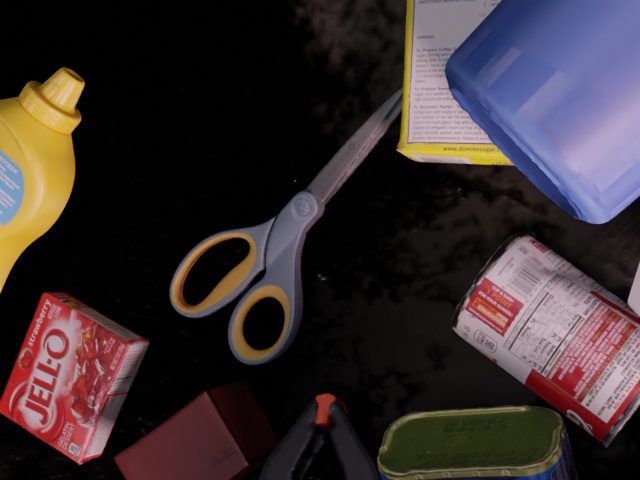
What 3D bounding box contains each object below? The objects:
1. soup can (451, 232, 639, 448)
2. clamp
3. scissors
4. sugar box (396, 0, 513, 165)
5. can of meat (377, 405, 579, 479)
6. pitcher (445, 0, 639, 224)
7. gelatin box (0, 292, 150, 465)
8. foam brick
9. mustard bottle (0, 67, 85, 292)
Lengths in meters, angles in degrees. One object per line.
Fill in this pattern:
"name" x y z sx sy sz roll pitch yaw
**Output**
"soup can" 0.129 0.050 0.560 0.102 0.068 0.068 37 102 19
"clamp" -0.011 0.176 0.605 0.120 0.039 0.171 -6 66 8
"scissors" -0.004 0.001 0.642 0.202 0.016 0.096 -33 79 18
"sugar box" 0.096 -0.131 0.590 0.093 0.048 0.176 4 88 19
"can of meat" 0.087 0.137 0.562 0.102 0.057 0.084 -8 117 22
"pitcher" 0.185 -0.118 0.494 0.243 0.145 0.149 -44 69 6
"gelatin box" -0.162 0.089 0.694 0.073 0.030 0.089 27 98 20
"foam brick" -0.072 0.130 0.647 0.078 0.051 0.053 -36 78 17
"mustard bottle" -0.217 -0.034 0.704 0.096 0.058 0.192 45 105 21
